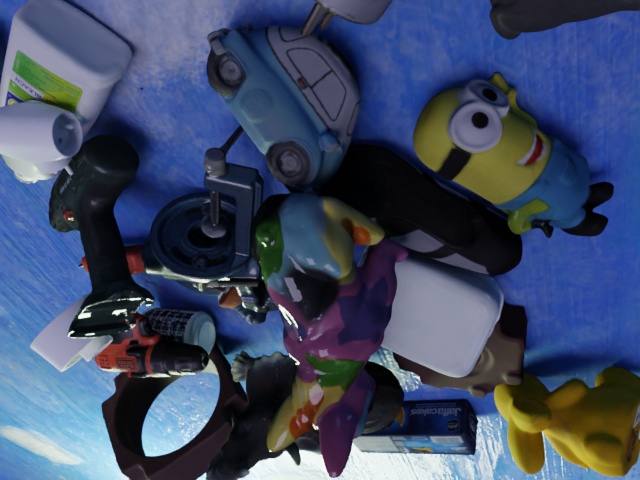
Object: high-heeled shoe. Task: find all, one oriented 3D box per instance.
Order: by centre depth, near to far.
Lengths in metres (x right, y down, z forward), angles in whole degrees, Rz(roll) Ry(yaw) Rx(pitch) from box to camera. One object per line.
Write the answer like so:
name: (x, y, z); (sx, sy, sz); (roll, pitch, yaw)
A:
high-heeled shoe: (0.085, -0.027, 0.562); (0.249, 0.086, 0.145); (20, 173, 26)

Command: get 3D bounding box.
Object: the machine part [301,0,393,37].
machine part: (0.052, -0.228, 0.338); (0.079, 0.079, 0.243); (30, 136, -11)

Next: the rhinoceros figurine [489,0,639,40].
rhinoceros figurine: (0.198, -0.170, 0.318); (0.191, 0.112, 0.073); (2, 133, 30)

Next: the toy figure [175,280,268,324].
toy figure: (-0.132, 0.060, 0.715); (0.154, 0.064, 0.057); (31, 125, -11)

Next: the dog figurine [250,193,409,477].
dog figurine: (-0.003, 0.087, 0.479); (0.109, 0.219, 0.191); (3, 163, 36)

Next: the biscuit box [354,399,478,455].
biscuit box: (0.147, 0.299, 0.860); (0.203, 0.063, 0.059); (-12, 128, 30)

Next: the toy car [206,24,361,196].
toy car: (-0.019, -0.125, 0.465); (0.103, 0.109, 0.161); (-30, 109, 12)

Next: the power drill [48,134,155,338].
power drill: (-0.261, 0.004, 0.623); (0.086, 0.207, 0.232); (5, 149, -37)

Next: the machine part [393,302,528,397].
machine part: (0.173, 0.128, 0.677); (0.179, 0.056, 0.179); (11, 136, 11)

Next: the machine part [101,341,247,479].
machine part: (-0.219, 0.264, 0.835); (0.201, 0.201, 0.087); (-34, 137, -9)

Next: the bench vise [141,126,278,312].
bench vise: (-0.091, -0.004, 0.596); (0.224, 0.129, 0.240); (15, 142, 2)

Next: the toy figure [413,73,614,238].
toy figure: (0.164, -0.063, 0.465); (0.180, 0.082, 0.089); (31, 134, -15)

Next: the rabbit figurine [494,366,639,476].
rabbit figurine: (0.293, 0.223, 0.668); (0.173, 0.162, 0.121); (18, 118, 44)

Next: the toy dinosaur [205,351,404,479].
toy dinosaur: (0.029, 0.202, 0.684); (0.404, 0.131, 0.192); (8, 167, -44)
